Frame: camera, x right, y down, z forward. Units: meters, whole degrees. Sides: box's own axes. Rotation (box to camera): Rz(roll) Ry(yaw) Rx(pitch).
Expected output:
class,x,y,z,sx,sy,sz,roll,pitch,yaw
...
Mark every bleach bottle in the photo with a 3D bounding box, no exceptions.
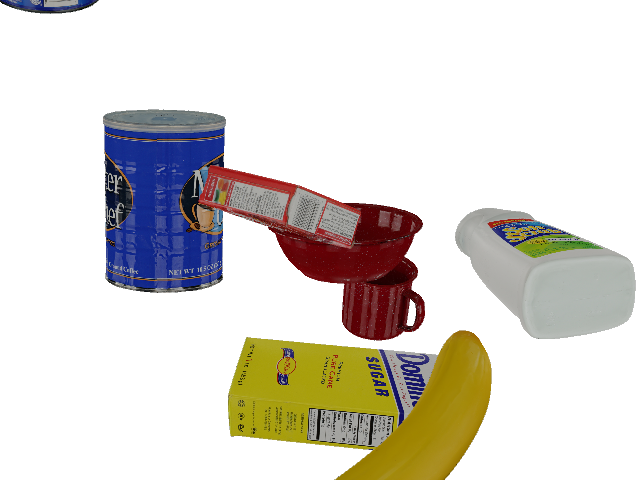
class,x,y,z,sx,sy,sz,roll,pitch,yaw
bleach bottle,0.178,0.015,0.959,0.102,0.068,0.251,-6,15,-13

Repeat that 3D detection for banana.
class,x,y,z,sx,sy,sz,roll,pitch,yaw
banana,0.046,0.108,0.580,0.070,0.037,0.197,18,41,39

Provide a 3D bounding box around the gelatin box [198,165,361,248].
class,x,y,z,sx,sy,sz,roll,pitch,yaw
gelatin box,-0.025,-0.021,0.716,0.073,0.030,0.089,16,-2,32

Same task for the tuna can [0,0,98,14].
class,x,y,z,sx,sy,sz,roll,pitch,yaw
tuna can,-0.204,-0.201,0.792,0.086,0.034,0.086,6,36,-4

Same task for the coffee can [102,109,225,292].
class,x,y,z,sx,sy,sz,roll,pitch,yaw
coffee can,-0.133,-0.036,0.912,0.103,0.140,0.103,2,13,-1

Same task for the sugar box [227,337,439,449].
class,x,y,z,sx,sy,sz,roll,pitch,yaw
sugar box,0.020,0.123,0.853,0.176,0.048,0.093,2,26,5

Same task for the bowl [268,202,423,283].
class,x,y,z,sx,sy,sz,roll,pitch,yaw
bowl,0.026,0.005,1.109,0.162,0.055,0.162,-1,15,0

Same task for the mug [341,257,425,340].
class,x,y,z,sx,sy,sz,roll,pitch,yaw
mug,0.078,0.073,1.301,0.117,0.081,0.093,23,33,33
